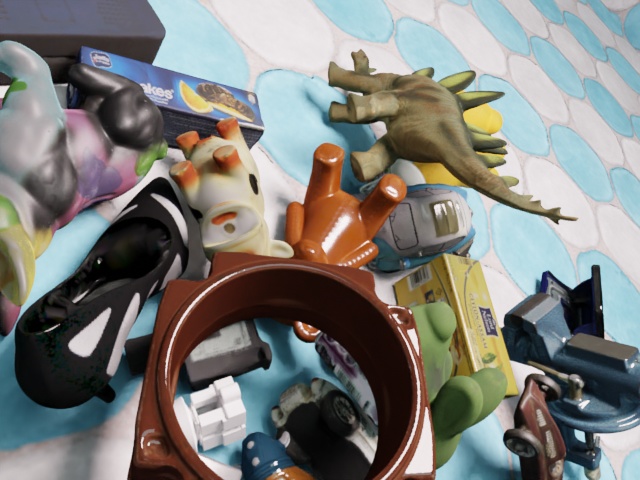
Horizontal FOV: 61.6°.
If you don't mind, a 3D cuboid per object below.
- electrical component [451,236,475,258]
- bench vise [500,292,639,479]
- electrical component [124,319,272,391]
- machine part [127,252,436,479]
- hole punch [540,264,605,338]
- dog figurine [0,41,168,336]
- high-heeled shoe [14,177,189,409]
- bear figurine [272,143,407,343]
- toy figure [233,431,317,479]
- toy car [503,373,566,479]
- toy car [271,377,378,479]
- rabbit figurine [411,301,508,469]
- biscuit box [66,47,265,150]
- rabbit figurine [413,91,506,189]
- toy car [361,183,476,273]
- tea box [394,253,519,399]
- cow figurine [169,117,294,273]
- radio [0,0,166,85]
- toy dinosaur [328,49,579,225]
[{"bbox_3d":[0.181,0.016,0.769,0.078,0.045,0.102,28,38,19],"label":"electrical component"},{"bbox_3d":[0.311,0.196,0.683,0.129,0.224,0.240,-32,114,-41],"label":"bench vise"},{"bbox_3d":[-0.108,0.094,0.480,0.119,0.047,0.075,-17,69,-16],"label":"electrical component"},{"bbox_3d":[-0.025,0.112,0.394,0.201,0.087,0.201,8,50,-11],"label":"machine part"},{"bbox_3d":[0.410,0.113,0.863,0.115,0.092,0.142,62,33,-32],"label":"hole punch"},{"bbox_3d":[-0.221,-0.035,0.447,0.191,0.108,0.219,10,61,-36],"label":"dog figurine"},{"bbox_3d":[-0.163,0.011,0.413,0.086,0.145,0.249,-1,55,0],"label":"high-heeled shoe"},{"bbox_3d":[-0.002,0.002,0.578,0.120,0.131,0.196,30,39,8],"label":"bear figurine"},{"bbox_3d":[-0.016,0.231,0.454,0.064,0.058,0.154,-36,89,-25],"label":"toy figure"},{"bbox_3d":[0.247,0.234,0.601,0.089,0.053,0.201,-47,133,-34],"label":"toy car"},{"bbox_3d":[0.036,0.214,0.495,0.201,0.073,0.056,50,22,1],"label":"toy car"},{"bbox_3d":[0.111,0.154,0.563,0.121,0.159,0.170,-2,79,-50],"label":"rabbit figurine"},{"bbox_3d":[-0.164,-0.144,0.590,0.202,0.063,0.059,6,58,-36],"label":"biscuit box"},{"bbox_3d":[0.200,-0.132,0.828,0.163,0.121,0.173,25,67,19],"label":"rabbit figurine"},{"bbox_3d":[0.131,-0.019,0.673,0.162,0.103,0.109,-11,90,-11],"label":"toy car"},{"bbox_3d":[0.158,0.113,0.645,0.068,0.098,0.169,11,58,-33],"label":"tea box"},{"bbox_3d":[-0.089,-0.031,0.527,0.195,0.085,0.127,-111,177,-58],"label":"cow figurine"},{"bbox_3d":[-0.290,-0.233,0.546,0.229,0.073,0.131,-20,75,-45],"label":"radio"},{"bbox_3d":[0.129,-0.150,0.679,0.199,0.104,0.472,-12,42,-7],"label":"toy dinosaur"}]
